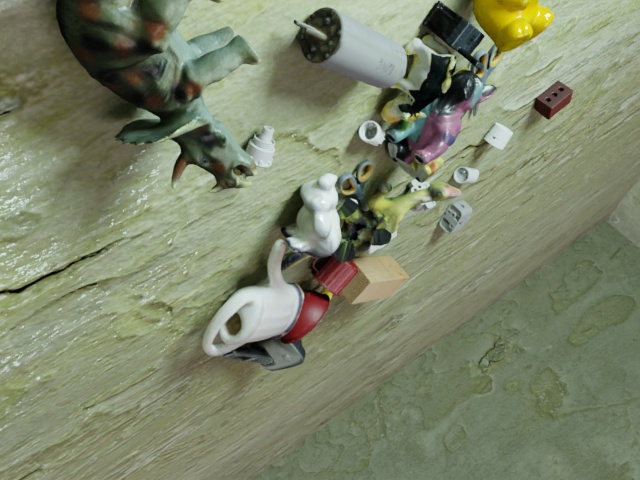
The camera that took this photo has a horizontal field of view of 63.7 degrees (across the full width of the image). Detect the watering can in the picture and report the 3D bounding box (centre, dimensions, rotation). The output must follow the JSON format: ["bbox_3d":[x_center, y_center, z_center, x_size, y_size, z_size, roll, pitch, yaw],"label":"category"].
[{"bbox_3d":[-0.116,0.131,1.114,0.224,0.105,0.343,3,132,-55],"label":"watering can"}]

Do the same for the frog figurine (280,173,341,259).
[{"bbox_3d":[0.003,-0.050,0.989,0.158,0.122,0.139,-57,-178,14],"label":"frog figurine"}]

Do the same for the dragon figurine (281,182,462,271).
[{"bbox_3d":[0.116,-0.033,1.154,0.406,0.123,0.244,-25,173,28],"label":"dragon figurine"}]
